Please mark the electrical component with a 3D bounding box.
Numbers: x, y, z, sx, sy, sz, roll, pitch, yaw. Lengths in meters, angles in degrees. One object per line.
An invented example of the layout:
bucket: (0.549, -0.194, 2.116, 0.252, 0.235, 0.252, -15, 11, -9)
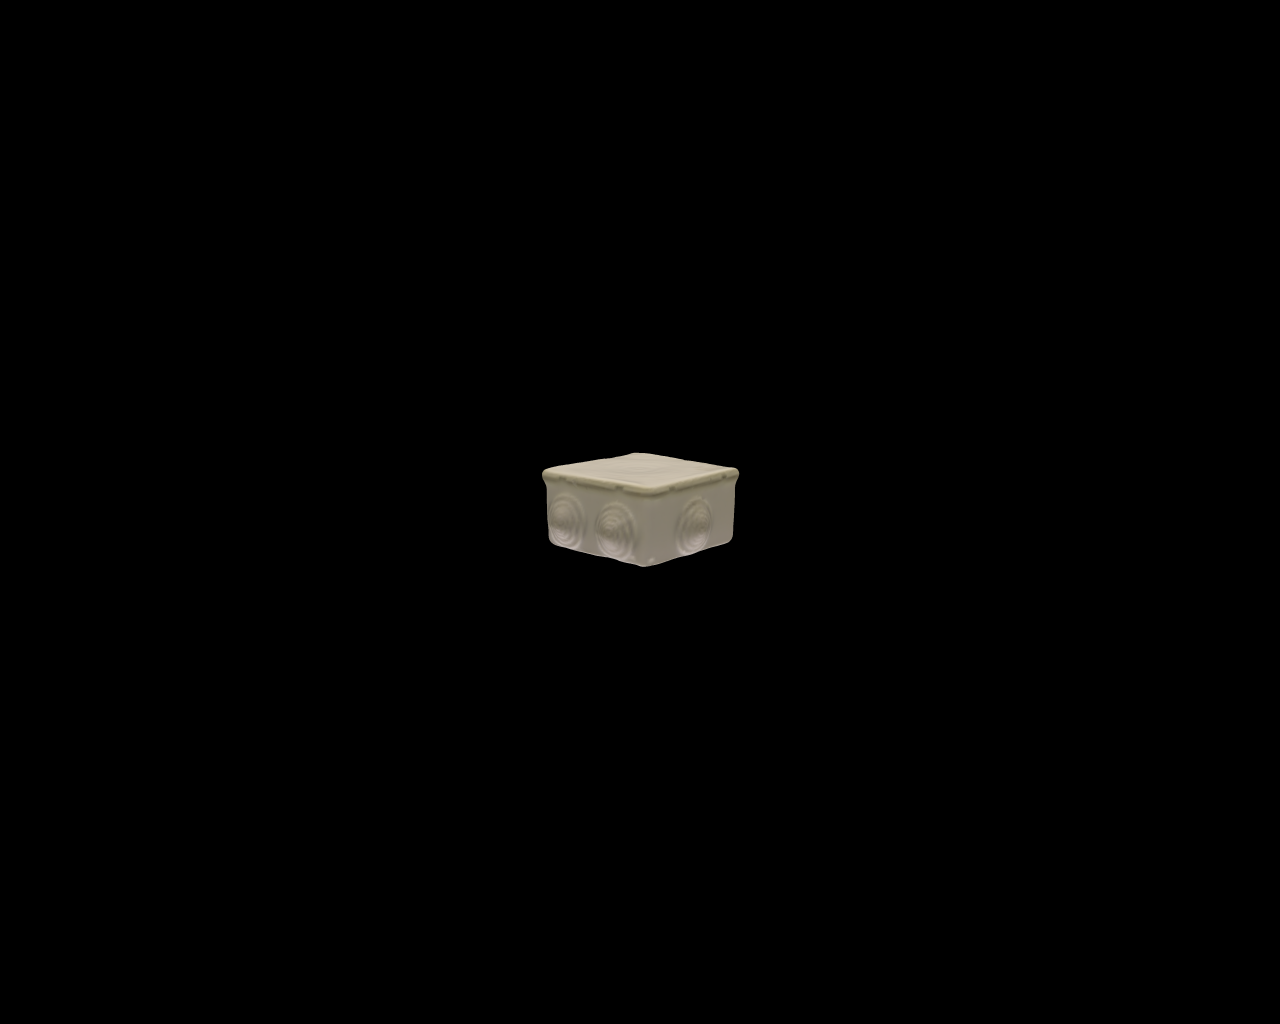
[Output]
electrical component: (0.001, -0.003, 0.650, 0.100, 0.048, 0.100, 11, 17, 42)
